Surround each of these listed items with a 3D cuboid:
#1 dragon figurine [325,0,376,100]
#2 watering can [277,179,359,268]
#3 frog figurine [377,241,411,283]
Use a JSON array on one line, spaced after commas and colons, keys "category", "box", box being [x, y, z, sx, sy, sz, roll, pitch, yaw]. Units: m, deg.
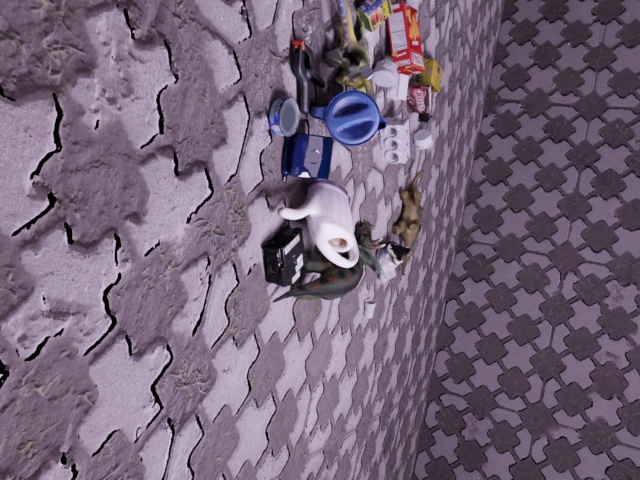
[{"category": "dragon figurine", "box": [0.094, -0.525, 1.426, 0.249, 0.122, 0.400, -78, 164, -48]}, {"category": "watering can", "box": [0.004, -0.065, 1.291, 0.342, 0.103, 0.230, 40, 36, -46]}, {"category": "frog figurine", "box": [0.261, 0.085, 2.004, 0.156, 0.122, 0.140, -52, -171, 44]}]
